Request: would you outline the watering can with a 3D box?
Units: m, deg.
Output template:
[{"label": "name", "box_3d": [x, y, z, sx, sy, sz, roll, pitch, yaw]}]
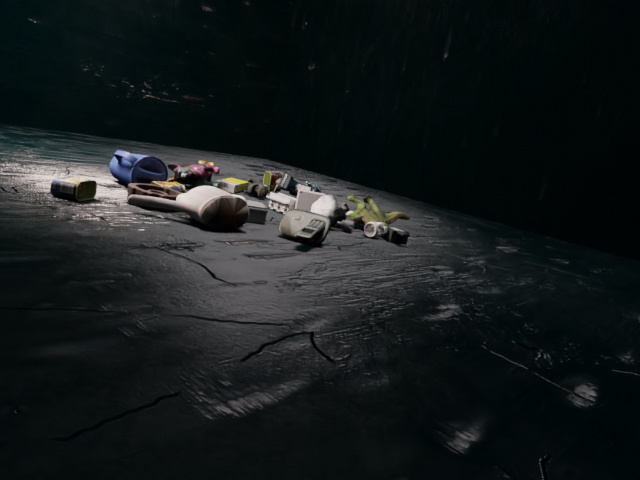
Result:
[{"label": "watering can", "box_3d": [-0.355, -0.098, 1.498, 0.349, 0.103, 0.226, -7, 21, -39]}]

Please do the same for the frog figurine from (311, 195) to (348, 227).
[{"label": "frog figurine", "box_3d": [0.005, -0.091, 1.804, 0.136, 0.123, 0.161, -22, -3, 37]}]

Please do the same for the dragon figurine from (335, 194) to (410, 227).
[{"label": "dragon figurine", "box_3d": [0.230, -0.068, 2.030, 0.410, 0.120, 0.248, 5, 30, -23]}]
